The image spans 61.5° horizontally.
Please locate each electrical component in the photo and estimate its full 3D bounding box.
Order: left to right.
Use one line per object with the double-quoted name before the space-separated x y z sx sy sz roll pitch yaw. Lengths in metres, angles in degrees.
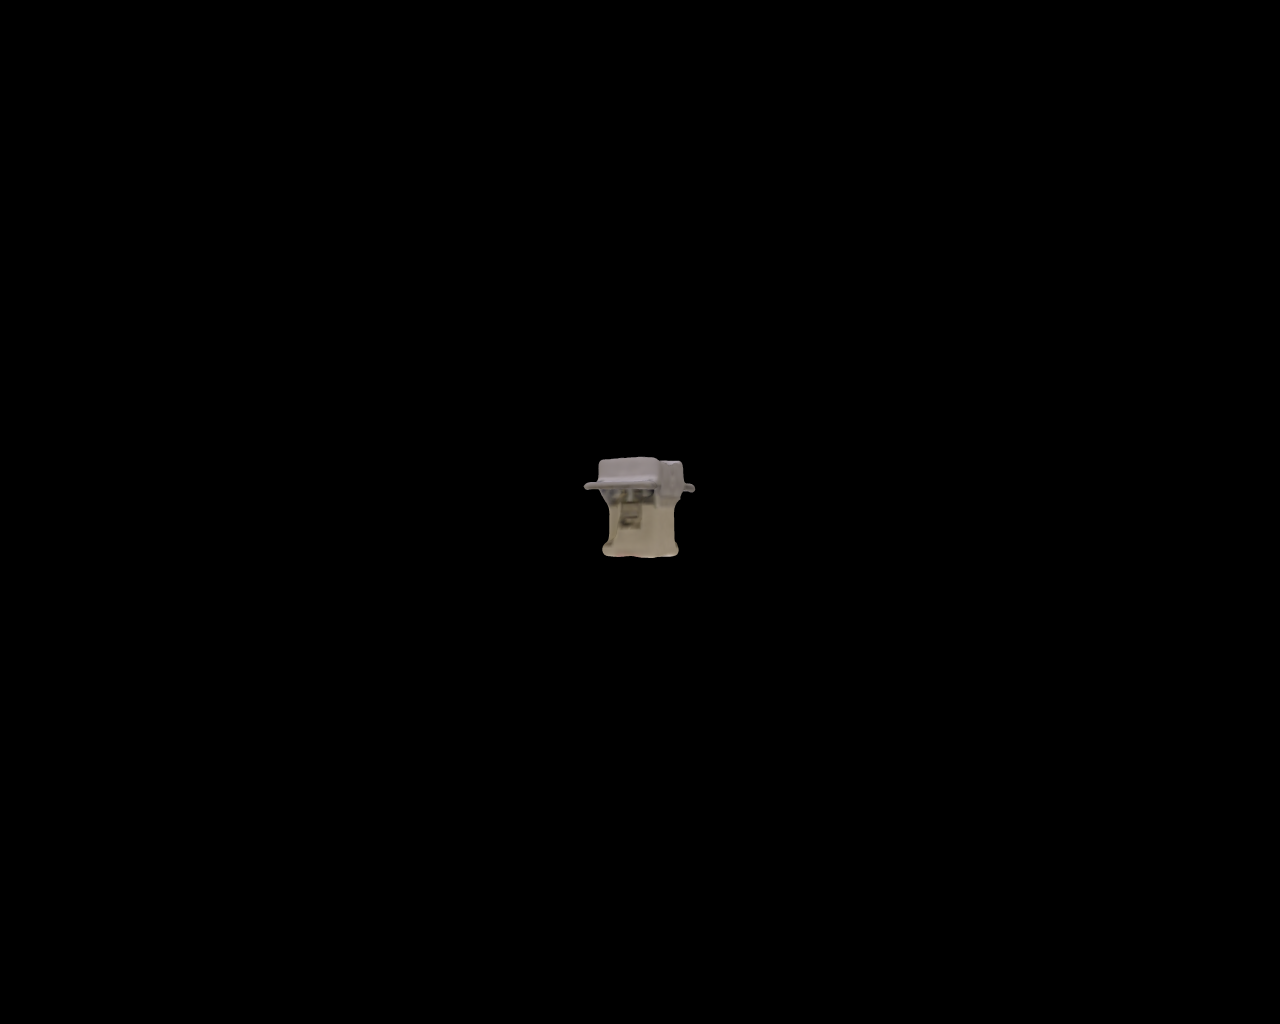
"electrical component" 0.001 -0.003 0.650 0.042 0.063 0.081 0 0 24
